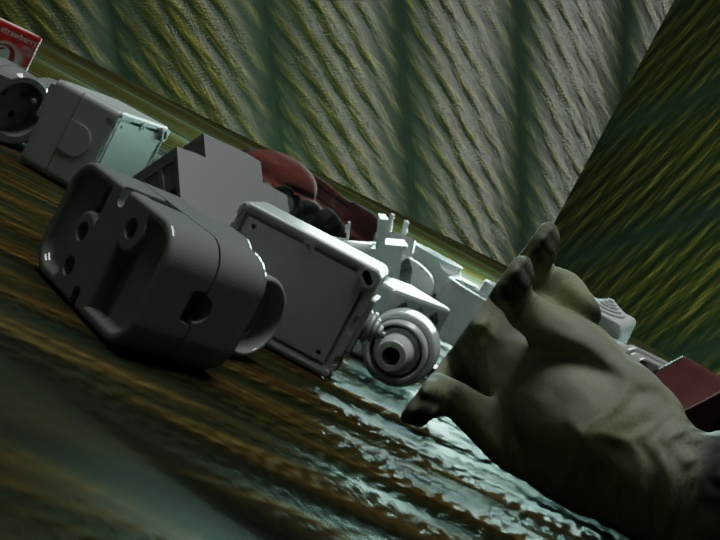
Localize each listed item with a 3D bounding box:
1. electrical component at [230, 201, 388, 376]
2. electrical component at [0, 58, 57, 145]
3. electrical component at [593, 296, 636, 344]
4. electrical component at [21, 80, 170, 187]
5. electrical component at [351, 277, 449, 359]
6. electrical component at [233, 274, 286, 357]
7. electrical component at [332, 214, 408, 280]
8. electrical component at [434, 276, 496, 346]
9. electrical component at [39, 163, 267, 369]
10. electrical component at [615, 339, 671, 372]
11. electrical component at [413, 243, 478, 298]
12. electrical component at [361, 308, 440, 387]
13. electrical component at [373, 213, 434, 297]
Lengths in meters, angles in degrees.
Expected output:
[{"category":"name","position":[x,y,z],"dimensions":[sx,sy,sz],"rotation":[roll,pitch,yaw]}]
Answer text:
[{"category":"electrical component","position":[-0.029,0.011,0.569],"dimensions":[0.096,0.061,0.061],"rotation":[28,6,4]},{"category":"electrical component","position":[-0.260,-0.125,0.760],"dimensions":[0.074,0.052,0.138],"rotation":[32,7,35]},{"category":"electrical component","position":[0.158,0.058,0.847],"dimensions":[0.100,0.099,0.048],"rotation":[30,19,26]},{"category":"electrical component","position":[-0.182,-0.088,0.745],"dimensions":[0.061,0.061,0.096],"rotation":[29,6,11]},{"category":"electrical component","position":[0.004,0.023,0.685],"dimensions":[0.077,0.047,0.066],"rotation":[32,7,38]},{"category":"electrical component","position":[-0.064,0.014,0.502],"dimensions":[0.046,0.040,0.040],"rotation":[26,3,35]},{"category":"electrical component","position":[0.000,0.000,0.778],"dimensions":[0.064,0.081,0.042],"rotation":[5,7,-1]},{"category":"electrical component","position":[0.114,0.044,0.950],"dimensions":[0.108,0.060,0.108],"rotation":[27,6,-3]},{"category":"electrical component","position":[-0.085,-0.001,0.454],"dimensions":[0.059,0.053,0.095],"rotation":[23,8,-43]},{"category":"electrical component","position":[0.205,0.101,0.780],"dimensions":[0.113,0.078,0.057],"rotation":[25,3,-28]},{"category":"electrical component","position":[0.062,0.010,1.035],"dimensions":[0.089,0.055,0.050],"rotation":[29,6,18]},{"category":"electrical component","position":[0.022,0.044,0.603],"dimensions":[0.043,0.043,0.062],"rotation":[28,7,7]},{"category":"electrical component","position":[0.026,-0.009,0.935],"dimensions":[0.077,0.079,0.043],"rotation":[23,-16,-40]}]
